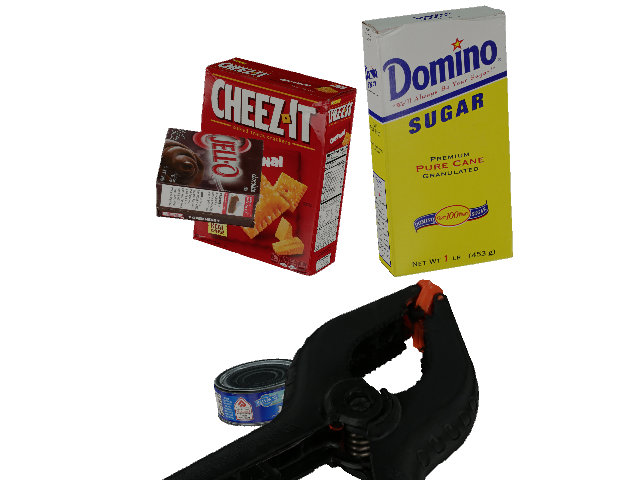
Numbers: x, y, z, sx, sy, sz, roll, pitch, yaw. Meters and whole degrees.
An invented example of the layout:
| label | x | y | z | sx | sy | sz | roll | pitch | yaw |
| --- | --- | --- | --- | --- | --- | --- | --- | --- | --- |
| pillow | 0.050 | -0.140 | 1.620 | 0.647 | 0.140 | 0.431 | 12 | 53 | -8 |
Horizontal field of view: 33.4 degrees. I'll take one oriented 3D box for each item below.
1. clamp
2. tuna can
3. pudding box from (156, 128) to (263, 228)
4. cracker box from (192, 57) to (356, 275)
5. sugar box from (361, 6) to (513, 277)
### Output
| label | x | y | z | sx | sy | sz | roll | pitch | yaw |
| --- | --- | --- | --- | --- | --- | --- | --- | --- | --- |
| clamp | 0.021 | 0.082 | 0.415 | 0.120 | 0.039 | 0.171 | 28 | 50 | 21 |
| tuna can | -0.053 | 0.136 | 0.968 | 0.086 | 0.034 | 0.086 | -8 | 12 | 1 |
| pudding box | -0.098 | -0.058 | 0.956 | 0.090 | 0.039 | 0.113 | 6 | 33 | -5 |
| cracker box | -0.057 | -0.083 | 1.216 | 0.164 | 0.214 | 0.072 | 18 | 26 | 24 |
| sugar box | 0.083 | -0.069 | 0.745 | 0.093 | 0.176 | 0.048 | -10 | 22 | -10 |
